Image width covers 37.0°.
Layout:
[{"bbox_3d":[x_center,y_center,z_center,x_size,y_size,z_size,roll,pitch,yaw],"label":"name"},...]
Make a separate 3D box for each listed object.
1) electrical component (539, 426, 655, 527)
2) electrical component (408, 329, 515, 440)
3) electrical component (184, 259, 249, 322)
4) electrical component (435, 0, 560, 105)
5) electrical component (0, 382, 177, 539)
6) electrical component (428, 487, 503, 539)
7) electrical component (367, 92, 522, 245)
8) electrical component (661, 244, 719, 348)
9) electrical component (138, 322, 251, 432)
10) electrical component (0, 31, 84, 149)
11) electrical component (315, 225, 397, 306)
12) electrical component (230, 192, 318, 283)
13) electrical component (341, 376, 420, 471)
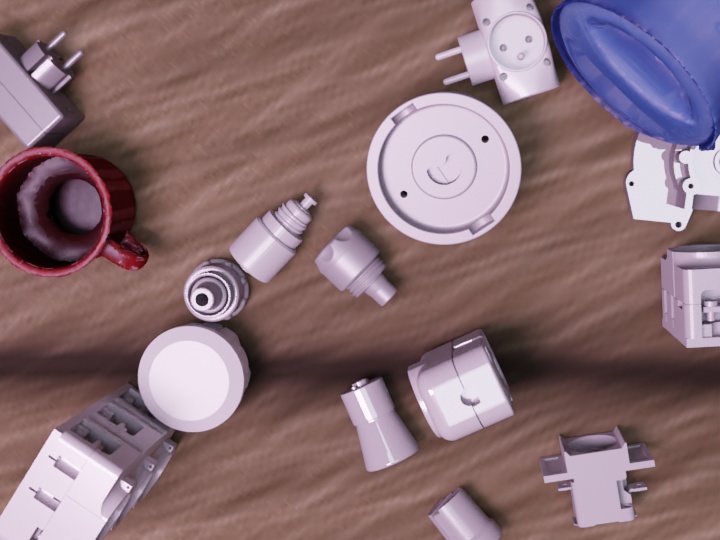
[{"bbox_3d":[0.178,0.156,0.806,0.081,0.042,0.063,-9,97,7],"label":"electrical component"},{"bbox_3d":[0.073,0.084,0.780,0.059,0.095,0.053,-25,94,7],"label":"electrical component"},{"bbox_3d":[-0.111,0.018,0.806,0.048,0.062,0.048,1,97,5],"label":"electrical component"},{"bbox_3d":[0.095,-0.157,0.776,0.079,0.044,0.077,-18,95,8],"label":"electrical component"},{"bbox_3d":[-0.190,0.149,0.784,0.062,0.150,0.089,33,98,2],"label":"electrical component"},{"bbox_3d":[0.079,0.194,0.821,0.040,0.040,0.046,-40,86,8],"label":"electrical component"},{"bbox_3d":[0.061,-0.078,0.777,0.108,0.060,0.108,2,107,6],"label":"electrical component"},{"bbox_3d":[0.295,0.012,0.754,0.150,0.089,0.061,-3,96,6],"label":"electrical component"},{"bbox_3d":[-0.124,0.079,0.820,0.080,0.051,0.080,1,97,5],"label":"electrical component"},{"bbox_3d":[-0.241,-0.146,0.806,0.076,0.047,0.083,-41,92,9],"label":"electrical component"},{"bbox_3d":[0.000,0.000,0.803,0.062,0.043,0.043,43,98,-2],"label":"electrical component"},{"bbox_3d":[-0.063,-0.026,0.807,0.040,0.040,0.078,44,98,-1],"label":"electrical component"},{"bbox_3d":[0.012,0.114,0.817,0.044,0.044,0.065,-24,89,7],"label":"electrical component"}]
